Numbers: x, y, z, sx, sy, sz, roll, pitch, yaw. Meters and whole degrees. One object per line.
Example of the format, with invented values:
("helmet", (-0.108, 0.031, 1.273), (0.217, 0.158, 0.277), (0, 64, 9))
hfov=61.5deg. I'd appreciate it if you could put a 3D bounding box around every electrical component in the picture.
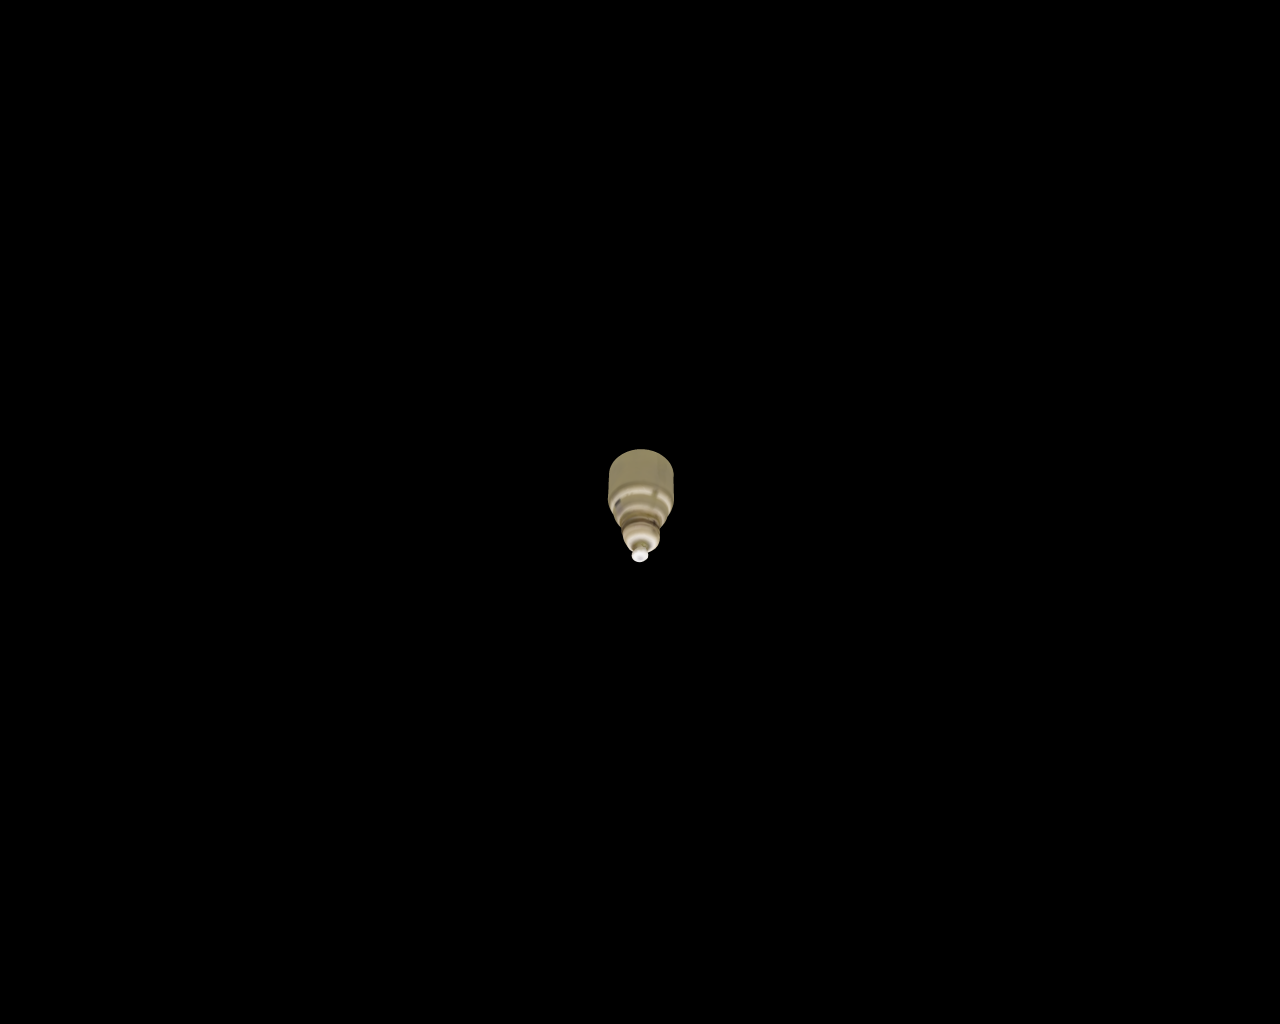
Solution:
("electrical component", (0.001, -0.003, 0.650), (0.040, 0.078, 0.040), (0, -40, 0))
